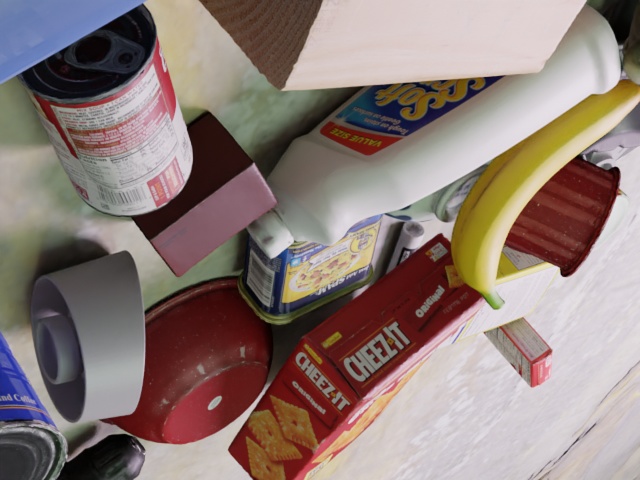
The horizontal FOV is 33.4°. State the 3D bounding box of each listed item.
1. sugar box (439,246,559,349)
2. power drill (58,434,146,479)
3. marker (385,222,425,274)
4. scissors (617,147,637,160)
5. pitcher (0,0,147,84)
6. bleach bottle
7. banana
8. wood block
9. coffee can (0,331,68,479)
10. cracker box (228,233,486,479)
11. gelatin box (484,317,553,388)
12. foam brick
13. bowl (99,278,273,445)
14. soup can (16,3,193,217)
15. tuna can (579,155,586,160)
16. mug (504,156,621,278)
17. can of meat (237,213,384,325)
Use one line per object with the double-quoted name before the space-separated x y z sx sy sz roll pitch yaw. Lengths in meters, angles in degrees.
"sugar box" 0.149 0.052 1.028 0.175 0.048 0.093 -12 141 -35
"power drill" -0.227 0.184 0.754 0.184 0.057 0.187 -37 152 -4
"marker" 0.065 0.030 0.921 0.020 0.020 0.121 -21 148 -30
"scissors" 0.251 -0.051 1.027 0.201 0.016 0.096 -21 147 -30
"pitcher" -0.059 -0.165 0.377 0.243 0.145 0.149 -34 119 -4
"bleach bottle" 0.064 -0.069 0.686 0.250 0.103 0.068 -37 139 -7
"banana" 0.143 -0.037 0.745 0.069 0.037 0.198 11 124 -30
"wood block" 0.048 -0.145 0.570 0.205 0.091 0.090 -12 142 -42
"coffee can" -0.204 0.073 0.532 0.102 0.140 0.103 -29 150 -19
"cracker box" 0.028 0.109 0.865 0.163 0.072 0.214 -35 166 -36
"gelatin box" 0.208 0.106 1.128 0.030 0.089 0.073 -35 151 -8
"foam brick" -0.075 -0.027 0.635 0.078 0.051 0.053 -36 151 -6
"bowl" -0.092 0.104 0.803 0.162 0.055 0.162 -29 150 -19
"soup can" -0.104 -0.065 0.529 0.068 0.068 0.102 -32 152 -13
"tuna can" 0.176 -0.050 0.869 0.086 0.086 0.033 -55 -170 26
"mug" 0.167 -0.025 0.821 0.117 0.081 0.093 115 -1 -63
"can of meat" -0.005 0.001 0.756 0.101 0.057 0.084 -24 147 -27
